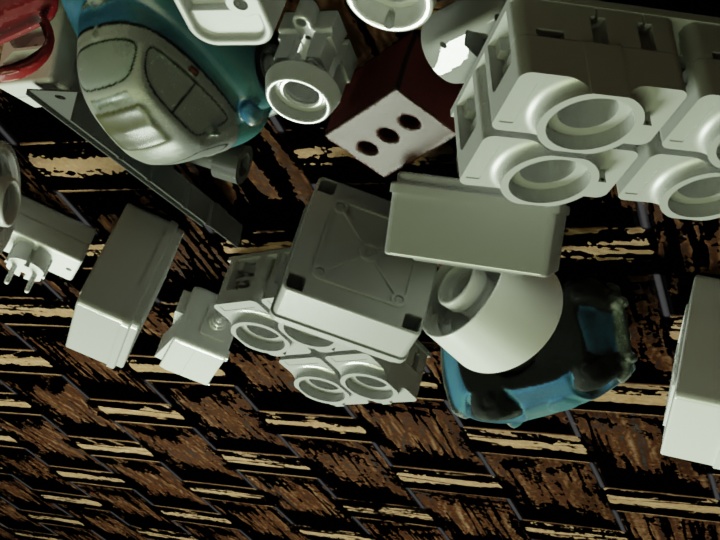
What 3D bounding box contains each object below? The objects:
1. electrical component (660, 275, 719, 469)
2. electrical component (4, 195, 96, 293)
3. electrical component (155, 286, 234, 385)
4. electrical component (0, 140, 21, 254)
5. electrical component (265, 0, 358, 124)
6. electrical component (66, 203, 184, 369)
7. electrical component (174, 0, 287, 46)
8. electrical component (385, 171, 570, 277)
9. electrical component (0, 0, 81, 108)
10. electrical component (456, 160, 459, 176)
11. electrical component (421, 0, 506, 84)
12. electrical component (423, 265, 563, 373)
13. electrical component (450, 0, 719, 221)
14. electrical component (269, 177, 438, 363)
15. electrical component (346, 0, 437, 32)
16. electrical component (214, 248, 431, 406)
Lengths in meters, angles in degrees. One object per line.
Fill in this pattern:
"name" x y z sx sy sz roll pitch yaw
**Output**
"electrical component" 0.266 0.077 0.809 0.056 0.108 0.108 11 150 16
"electrical component" -0.293 -0.015 0.964 0.083 0.075 0.047 26 148 -15
"electrical component" -0.154 0.060 1.035 0.061 0.061 0.096 23 149 -11
"electrical component" -0.313 -0.059 0.876 0.060 0.108 0.108 8 149 3
"electrical component" -0.031 -0.125 0.672 0.048 0.055 0.066 3 147 22
"electrical component" -0.207 0.015 0.941 0.056 0.108 0.108 25 149 -8
"electrical component" -0.076 -0.180 0.599 0.054 0.059 0.095 4 148 21
"electrical component" 0.081 -0.030 0.725 0.109 0.056 0.109 9 -176 14
"electrical component" -0.195 -0.140 0.722 0.047 0.065 0.077 0 166 26
"electrical component" 0.102 -0.087 0.681 0.077 0.043 0.079 8 149 14
"electrical component" 0.089 -0.130 0.617 0.079 0.043 0.077 36 145 -31
"electrical component" 0.096 0.025 0.815 0.064 0.099 0.099 35 146 -25
"electrical component" 0.156 -0.084 0.591 0.186 0.060 0.105 4 152 -12
"electrical component" 0.000 0.000 0.812 0.109 0.108 0.056 20 147 -5
"electrical component" 0.021 -0.164 0.589 0.055 0.047 0.055 12 150 7
"electrical component" -0.032 0.058 0.972 0.105 0.060 0.186 -8 142 36
